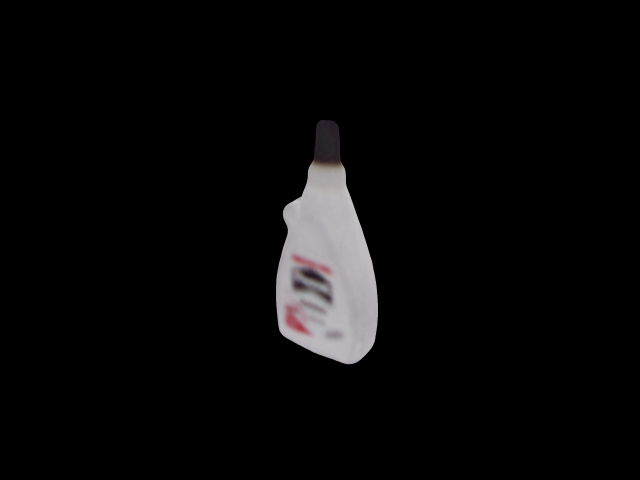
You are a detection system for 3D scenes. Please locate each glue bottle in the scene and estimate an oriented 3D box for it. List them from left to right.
[{"bbox_3d":[0.004,0.001,0.400,0.077,0.173,0.037,15,31,28],"label":"glue bottle"}]
